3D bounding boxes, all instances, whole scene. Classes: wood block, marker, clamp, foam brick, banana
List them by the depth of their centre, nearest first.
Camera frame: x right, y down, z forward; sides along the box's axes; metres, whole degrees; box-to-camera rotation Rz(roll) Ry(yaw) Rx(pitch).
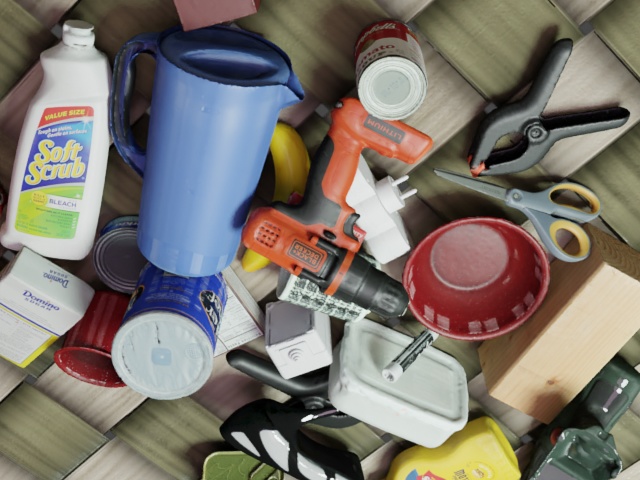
[{"bbox_3d":[-0.101,-0.241,1.027,0.078,0.053,0.051,-13,119,7],"label":"foam brick"},{"bbox_3d":[0.219,-0.129,1.099,0.172,0.039,0.120,-29,115,16],"label":"clamp"},{"bbox_3d":[-0.045,-0.046,1.155,0.070,0.037,0.198,19,120,22],"label":"banana"},{"bbox_3d":[0.279,0.096,1.203,0.090,0.090,0.206,28,117,-17],"label":"wood block"},{"bbox_3d":[0.112,0.120,1.212,0.020,0.120,0.020,26,136,28],"label":"marker"},{"bbox_3d":[-0.014,0.185,1.283,0.210,0.036,0.164,-7,130,3],"label":"clamp"}]

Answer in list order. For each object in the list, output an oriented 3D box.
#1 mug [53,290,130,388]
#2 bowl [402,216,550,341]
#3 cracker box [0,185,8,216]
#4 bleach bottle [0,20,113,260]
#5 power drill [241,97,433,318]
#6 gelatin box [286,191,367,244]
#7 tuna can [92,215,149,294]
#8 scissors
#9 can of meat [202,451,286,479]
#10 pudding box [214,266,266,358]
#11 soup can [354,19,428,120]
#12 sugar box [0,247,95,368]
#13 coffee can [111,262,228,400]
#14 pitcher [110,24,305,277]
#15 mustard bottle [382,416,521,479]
[{"bbox_3d":[-0.249,0.115,1.214,0.093,0.081,0.117,25,145,-17],"label":"mug"},{"bbox_3d":[0.170,0.032,1.185,0.162,0.055,0.162,0,120,0],"label":"bowl"},{"bbox_3d":[-0.466,-0.063,1.125,0.214,0.072,0.164,-18,120,9],"label":"cracker box"},{"bbox_3d":[-0.270,-0.105,1.105,0.102,0.068,0.251,11,117,-5],"label":"bleach bottle"},{"bbox_3d":[0.039,-0.034,1.069,0.184,0.057,0.187,28,89,-6],"label":"power drill"},{"bbox_3d":[-0.007,0.001,1.111,0.089,0.030,0.073,30,91,-5],"label":"gelatin box"},{"bbox_3d":[-0.209,0.016,1.190,0.086,0.033,0.086,0,121,0],"label":"tuna can"},{"bbox_3d":[0.212,-0.026,1.122,0.201,0.096,0.016,2,165,-22],"label":"scissors"},{"bbox_3d":[-0.090,0.309,1.337,0.102,0.057,0.084,-3,141,3],"label":"can of meat"},{"bbox_3d":[-0.126,0.078,1.225,0.090,0.039,0.113,-26,119,14],"label":"pudding box"},{"bbox_3d":[0.068,-0.167,1.042,0.068,0.102,0.068,0,121,0],"label":"soup can"},{"bbox_3d":[-0.328,0.077,1.184,0.093,0.048,0.177,34,138,-20],"label":"sugar box"},{"bbox_3d":[-0.155,0.087,1.124,0.103,0.140,0.103,1,116,2],"label":"coffee can"},{"bbox_3d":[-0.126,-0.090,1.081,0.144,0.149,0.243,-9,131,-34],"label":"pitcher"},{"bbox_3d":[0.146,0.294,1.339,0.192,0.058,0.096,-26,122,15],"label":"mustard bottle"}]
